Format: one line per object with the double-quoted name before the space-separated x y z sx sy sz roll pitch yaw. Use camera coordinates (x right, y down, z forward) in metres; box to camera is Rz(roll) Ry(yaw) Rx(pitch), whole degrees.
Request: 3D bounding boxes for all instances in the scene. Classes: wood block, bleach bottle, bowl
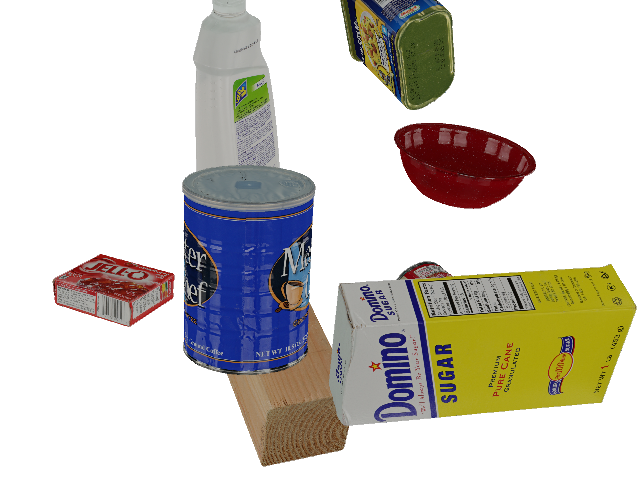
"wood block" -0.046 0.120 1.112 0.090 0.090 0.206 -8 42 -18
"bleach bottle" -0.083 -0.134 1.069 0.068 0.251 0.102 20 40 24
"bowl" 0.158 -0.080 1.207 0.162 0.055 0.162 8 26 -4

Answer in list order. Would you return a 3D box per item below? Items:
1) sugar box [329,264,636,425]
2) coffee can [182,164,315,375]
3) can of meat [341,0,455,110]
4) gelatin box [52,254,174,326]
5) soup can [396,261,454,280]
"sugar box" 0.097 0.066 0.663 0.176 0.093 0.048 -6 42 -11
"coffee can" -0.058 0.021 0.845 0.103 0.140 0.103 2 20 -1
"can of meat" 0.065 -0.169 0.873 0.057 0.084 0.102 -30 -36 -11
"gelatin box" -0.194 0.045 1.006 0.089 0.030 0.073 14 24 23
"soup can" 0.118 0.071 0.978 0.068 0.068 0.102 0 26 -34
